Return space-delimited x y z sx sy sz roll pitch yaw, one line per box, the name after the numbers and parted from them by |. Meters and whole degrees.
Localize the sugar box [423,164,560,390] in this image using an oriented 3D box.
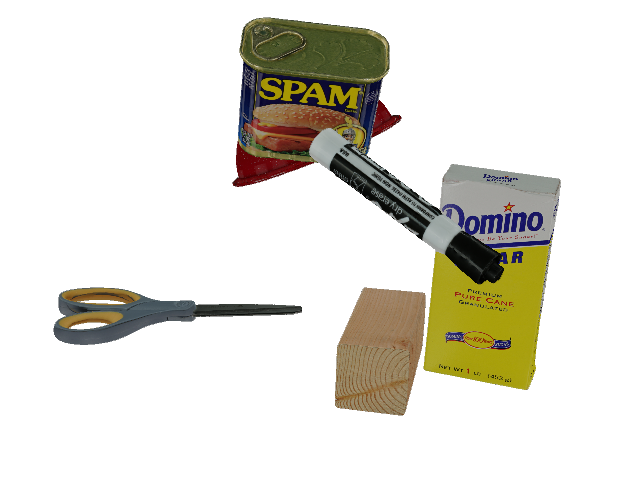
0.140 0.031 0.884 0.093 0.176 0.048 9 25 15 | sugar box

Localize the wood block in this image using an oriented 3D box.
0.082 0.140 1.400 0.091 0.090 0.206 5 18 9 | wood block

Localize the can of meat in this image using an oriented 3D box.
-0.008 -0.103 0.752 0.102 0.057 0.084 6 -43 -3 | can of meat

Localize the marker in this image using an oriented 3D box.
0.044 -0.017 0.545 0.121 0.020 0.020 39 16 22 | marker

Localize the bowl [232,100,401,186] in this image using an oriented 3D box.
-0.013 -0.103 0.947 0.162 0.055 0.162 -22 9 4 | bowl

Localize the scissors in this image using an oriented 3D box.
-0.124 0.064 0.854 0.202 0.016 0.096 5 22 14 | scissors
